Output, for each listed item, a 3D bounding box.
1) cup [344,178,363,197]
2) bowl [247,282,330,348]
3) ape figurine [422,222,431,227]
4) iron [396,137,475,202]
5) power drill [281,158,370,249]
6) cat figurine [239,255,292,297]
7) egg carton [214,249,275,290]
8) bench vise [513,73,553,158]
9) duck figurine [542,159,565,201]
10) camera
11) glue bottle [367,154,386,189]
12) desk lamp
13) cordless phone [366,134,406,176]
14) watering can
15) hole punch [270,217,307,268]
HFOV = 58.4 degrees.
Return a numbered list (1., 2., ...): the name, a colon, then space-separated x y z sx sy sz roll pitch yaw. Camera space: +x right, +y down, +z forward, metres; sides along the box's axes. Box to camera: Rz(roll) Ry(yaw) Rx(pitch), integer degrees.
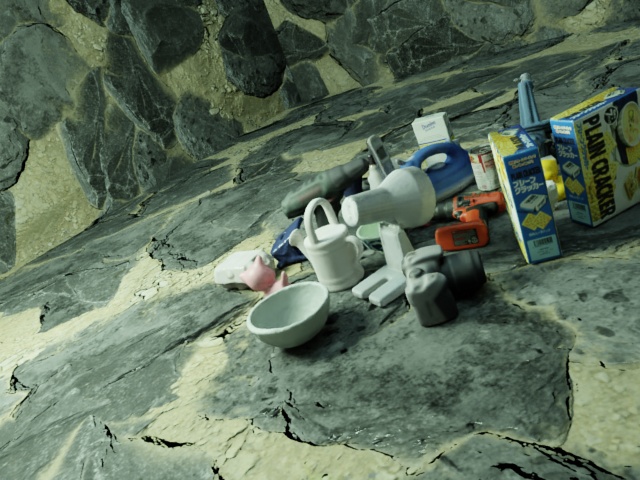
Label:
1. cup: 0.097 -0.172 1.694 0.091 0.095 0.118 0 30 44
2. bowl: -0.049 0.153 1.082 0.167 0.075 0.167 -19 21 8
3. ape figurine: 0.219 -0.078 1.353 0.075 0.092 0.078 -4 28 38
4. iron: 0.303 -0.189 1.471 0.259 0.142 0.118 -30 23 -21
5. power drill: 0.035 -0.068 1.344 0.229 0.209 0.075 -16 22 14
6. cat figurine: -0.109 0.089 1.230 0.127 0.118 0.067 -1 29 42
7. egg carton: -0.186 0.075 1.405 0.149 0.069 0.107 -6 26 34
8. bench vise: 0.522 -0.285 1.384 0.121 0.220 0.207 -16 22 15
9. duck figurine: 0.496 -0.134 1.230 0.104 0.086 0.077 -20 21 5
10. camera: 0.218 0.063 1.005 0.136 0.101 0.143 -17 22 13
11. glue bottle: 0.151 -0.138 1.451 0.037 0.173 0.078 -30 23 -21
12. desk lamp: 0.137 -0.015 1.113 0.204 0.214 0.117 -32 24 -25
13. cordless phone: 0.197 -0.215 1.576 0.093 0.185 0.148 -3 28 40
14. watering can: 0.010 0.005 1.212 0.172 0.194 0.101 -13 23 20
15. hole punch: -0.077 0.004 1.441 0.101 0.091 0.108 -16 22 13
